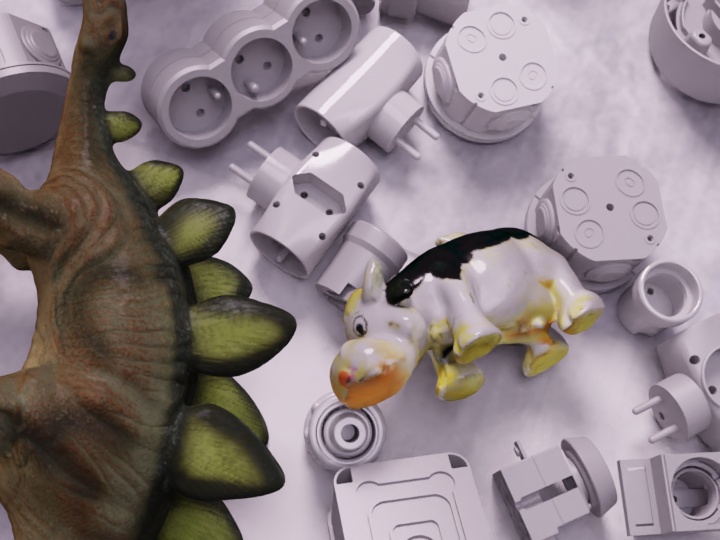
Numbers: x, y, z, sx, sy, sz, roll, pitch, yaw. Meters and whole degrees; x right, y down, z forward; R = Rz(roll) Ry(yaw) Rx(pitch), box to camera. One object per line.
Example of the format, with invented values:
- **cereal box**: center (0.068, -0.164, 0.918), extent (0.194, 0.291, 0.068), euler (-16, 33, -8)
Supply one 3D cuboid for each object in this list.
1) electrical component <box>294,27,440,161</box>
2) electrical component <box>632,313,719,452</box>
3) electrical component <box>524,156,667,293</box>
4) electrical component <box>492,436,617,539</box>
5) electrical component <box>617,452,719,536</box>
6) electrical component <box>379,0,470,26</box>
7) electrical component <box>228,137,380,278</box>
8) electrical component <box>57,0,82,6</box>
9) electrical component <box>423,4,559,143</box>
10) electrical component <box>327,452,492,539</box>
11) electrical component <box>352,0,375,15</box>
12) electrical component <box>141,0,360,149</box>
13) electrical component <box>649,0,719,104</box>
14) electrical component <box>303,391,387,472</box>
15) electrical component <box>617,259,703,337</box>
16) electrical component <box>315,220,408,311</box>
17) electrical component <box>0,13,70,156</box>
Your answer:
- **electrical component**: center (0.013, -0.101, 0.675), extent (0.079, 0.043, 0.077), euler (40, 71, 6)
- **electrical component**: center (0.200, 0.076, 0.640), extent (0.079, 0.044, 0.077), euler (-24, 76, -14)
- **electrical component**: center (0.146, -0.030, 0.665), extent (0.080, 0.051, 0.080), euler (2, 71, -7)
- **electrical component**: center (0.112, 0.124, 0.613), extent (0.055, 0.048, 0.066), euler (-22, 76, -6)
- **electrical component**: center (0.183, 0.129, 0.611), extent (0.081, 0.063, 0.042), euler (-1, 71, -8)
- **electrical component**: center (0.043, -0.185, 0.706), extent (0.055, 0.045, 0.045), euler (8, 71, -5)
- **electrical component**: center (-0.041, -0.048, 0.650), extent (0.079, 0.043, 0.077), euler (35, 71, 4)
- **electrical component**: center (-0.181, -0.197, 0.684), extent (0.040, 0.040, 0.046), euler (-11, 78, -11)
- **electrical component**: center (0.084, -0.125, 0.685), extent (0.080, 0.051, 0.080), euler (2, 78, -9)
- **electrical component**: center (0.029, 0.161, 0.563), extent (0.078, 0.057, 0.113), euler (-6, 49, -10)
- **electrical component**: center (-0.013, -0.200, 0.704), extent (0.043, 0.043, 0.081), euler (0, 72, -8)
- **electrical component**: center (-0.074, -0.135, 0.669), extent (0.138, 0.052, 0.073), euler (-34, 37, -8)
- **electrical component**: center (0.245, -0.161, 0.715), extent (0.099, 0.064, 0.099), euler (2, 71, -7)
- **electrical component**: center (-0.007, 0.090, 0.597), extent (0.048, 0.062, 0.048), euler (0, 83, -4)
- **electrical component**: center (0.181, 0.019, 0.656), extent (0.040, 0.046, 0.040), euler (2, 71, -7)
- **electrical component**: center (0.000, 0.000, 0.642), extent (0.040, 0.040, 0.046), euler (34, 76, 4)
- **electrical component**: center (-0.208, -0.106, 0.629), extent (0.080, 0.080, 0.051), euler (-21, 70, -14)
